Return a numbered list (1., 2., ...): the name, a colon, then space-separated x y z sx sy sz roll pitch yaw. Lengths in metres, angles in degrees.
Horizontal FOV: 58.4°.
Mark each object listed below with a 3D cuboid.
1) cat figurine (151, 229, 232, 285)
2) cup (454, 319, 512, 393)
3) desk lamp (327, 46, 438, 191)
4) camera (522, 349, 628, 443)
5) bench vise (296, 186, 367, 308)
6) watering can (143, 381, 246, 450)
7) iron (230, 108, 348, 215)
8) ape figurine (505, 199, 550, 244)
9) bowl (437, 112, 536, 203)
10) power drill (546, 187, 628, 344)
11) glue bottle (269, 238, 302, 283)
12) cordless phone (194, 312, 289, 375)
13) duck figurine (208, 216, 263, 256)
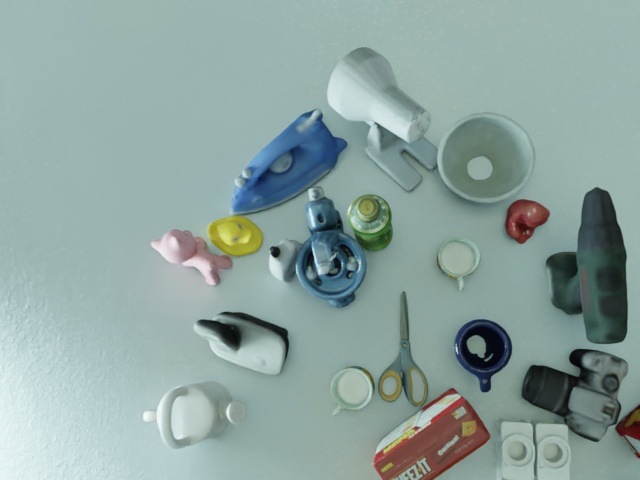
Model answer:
1. cat figurine: -0.238 0.025 1.053 0.127 0.118 0.067 31 86 12
2. cup: 0.271 0.194 0.966 0.091 0.095 0.118 -4 80 7
3. desk lamp: 0.121 -0.211 0.997 0.203 0.214 0.118 44 88 13
4. camera: 0.412 0.240 0.936 0.136 0.101 0.143 19 83 11
5. bench vise: -0.002 0.009 0.972 0.121 0.220 0.207 -31 77 2
6. watering can: -0.213 0.291 0.964 0.173 0.194 0.101 -27 77 3
7. iron: -0.079 -0.142 1.049 0.258 0.141 0.118 -39 77 0
8. ape figurine: 0.363 -0.040 0.996 0.077 0.092 0.076 -13 79 6
9. bowl: 0.294 -0.140 1.032 0.167 0.075 0.167 -1 80 8
10. power drill: 0.426 0.050 0.912 0.075 0.208 0.230 -6 79 7
11. glue bottle: -0.063 0.030 1.000 0.037 0.173 0.078 33 86 12
12. cordless phone: -0.134 0.175 0.978 0.147 0.185 0.094 15 82 10
13. duck figurine: -0.165 -0.013 1.066 0.104 0.086 0.077 14 82 10
